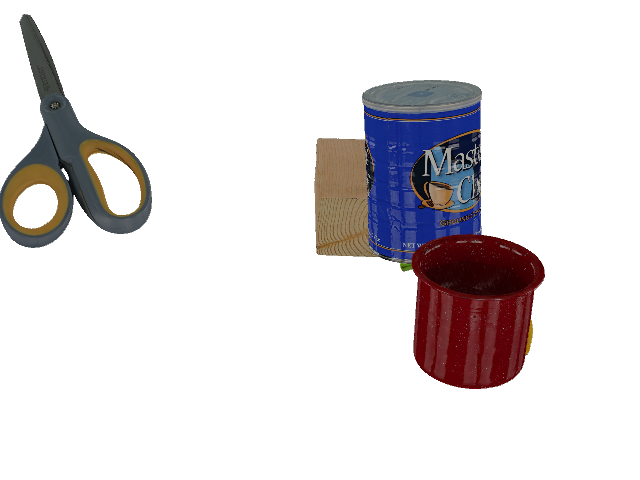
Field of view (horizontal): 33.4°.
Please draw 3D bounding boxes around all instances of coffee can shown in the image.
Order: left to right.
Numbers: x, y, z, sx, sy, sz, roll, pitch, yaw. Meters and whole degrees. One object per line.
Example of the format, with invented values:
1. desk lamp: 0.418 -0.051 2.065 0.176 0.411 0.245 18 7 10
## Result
1. coffee can: 0.090 -0.062 0.939 0.103 0.140 0.103 -3 20 1

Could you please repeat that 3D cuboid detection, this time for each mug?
1. mug: 0.104 0.047 0.775 0.093 0.081 0.117 -11 30 -22

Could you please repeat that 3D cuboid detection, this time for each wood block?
1. wood block: 0.039 -0.065 1.519 0.091 0.090 0.206 2 28 -3

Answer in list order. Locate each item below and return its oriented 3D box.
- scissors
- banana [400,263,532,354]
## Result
1. scissors: -0.176 -0.066 0.655 0.096 0.202 0.016 -31 -32 -20
2. banana: 0.168 0.058 1.119 0.069 0.037 0.198 -37 40 -13
